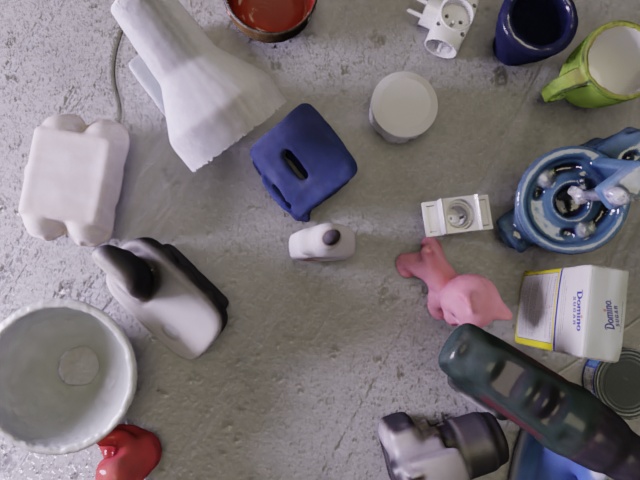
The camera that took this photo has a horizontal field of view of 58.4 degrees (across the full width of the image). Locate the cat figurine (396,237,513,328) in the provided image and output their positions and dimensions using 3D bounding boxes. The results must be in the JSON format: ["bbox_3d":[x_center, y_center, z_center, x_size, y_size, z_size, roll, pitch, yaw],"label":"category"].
[{"bbox_3d":[0.154,0.053,0.658,0.067,0.117,0.128,-39,89,-6],"label":"cat figurine"}]

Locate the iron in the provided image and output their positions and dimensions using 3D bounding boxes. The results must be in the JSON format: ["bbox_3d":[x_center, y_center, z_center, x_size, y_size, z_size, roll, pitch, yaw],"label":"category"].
[{"bbox_3d":[0.287,0.299,0.638,0.118,0.141,0.258,1,86,-4],"label":"iron"}]

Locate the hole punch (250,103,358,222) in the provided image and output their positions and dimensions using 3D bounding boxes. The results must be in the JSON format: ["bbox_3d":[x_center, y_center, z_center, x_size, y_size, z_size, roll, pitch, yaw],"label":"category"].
[{"bbox_3d":[-0.020,-0.087,0.669,0.101,0.091,0.109,-38,89,-6],"label":"hole punch"}]

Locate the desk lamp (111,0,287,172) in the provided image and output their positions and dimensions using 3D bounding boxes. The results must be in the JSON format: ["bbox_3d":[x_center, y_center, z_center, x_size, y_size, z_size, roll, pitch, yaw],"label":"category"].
[{"bbox_3d":[-0.134,-0.166,0.606,0.118,0.213,0.203,-38,89,-6],"label":"desk lamp"}]

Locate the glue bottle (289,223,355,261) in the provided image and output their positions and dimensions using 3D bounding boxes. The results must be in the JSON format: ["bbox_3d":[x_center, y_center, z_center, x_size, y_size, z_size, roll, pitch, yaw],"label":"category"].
[{"bbox_3d":[0.006,0.002,0.624,0.078,0.173,0.037,-5,86,-4],"label":"glue bottle"}]

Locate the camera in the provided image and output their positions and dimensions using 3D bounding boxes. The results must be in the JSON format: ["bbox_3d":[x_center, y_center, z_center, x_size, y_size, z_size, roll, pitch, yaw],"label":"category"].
[{"bbox_3d":[0.149,0.263,0.651,0.137,0.100,0.143,-16,87,-5],"label":"camera"}]

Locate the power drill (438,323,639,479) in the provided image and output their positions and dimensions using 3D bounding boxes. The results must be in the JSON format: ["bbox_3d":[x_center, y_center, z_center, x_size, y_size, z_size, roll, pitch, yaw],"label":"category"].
[{"bbox_3d":[0.220,0.167,0.609,0.229,0.208,0.076,33,84,-1],"label":"power drill"}]

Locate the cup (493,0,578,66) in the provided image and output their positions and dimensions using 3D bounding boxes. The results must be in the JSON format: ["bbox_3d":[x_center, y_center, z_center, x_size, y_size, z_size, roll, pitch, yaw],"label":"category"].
[{"bbox_3d":[0.247,-0.265,0.699,0.091,0.095,0.118,-10,87,-4],"label":"cup"}]

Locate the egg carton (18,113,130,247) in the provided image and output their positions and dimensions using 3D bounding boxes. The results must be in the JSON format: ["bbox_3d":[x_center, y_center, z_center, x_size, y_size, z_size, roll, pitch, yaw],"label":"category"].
[{"bbox_3d":[-0.280,-0.070,0.660,0.107,0.069,0.150,8,85,-3],"label":"egg carton"}]

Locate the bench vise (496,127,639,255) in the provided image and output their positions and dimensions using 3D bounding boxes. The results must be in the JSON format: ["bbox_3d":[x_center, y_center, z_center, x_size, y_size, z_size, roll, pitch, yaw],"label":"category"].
[{"bbox_3d":[0.304,-0.075,0.627,0.121,0.219,0.207,35,84,0],"label":"bench vise"}]

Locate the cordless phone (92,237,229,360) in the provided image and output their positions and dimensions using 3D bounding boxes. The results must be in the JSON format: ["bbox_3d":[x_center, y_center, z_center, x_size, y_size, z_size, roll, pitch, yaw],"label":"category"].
[{"bbox_3d":[-0.170,0.062,0.601,0.147,0.185,0.094,40,84,0],"label":"cordless phone"}]

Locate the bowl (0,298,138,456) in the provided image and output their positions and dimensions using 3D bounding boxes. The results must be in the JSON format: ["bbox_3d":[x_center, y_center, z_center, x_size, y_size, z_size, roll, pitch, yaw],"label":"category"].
[{"bbox_3d":[-0.281,0.148,0.642,0.167,0.074,0.167,0,86,-4],"label":"bowl"}]

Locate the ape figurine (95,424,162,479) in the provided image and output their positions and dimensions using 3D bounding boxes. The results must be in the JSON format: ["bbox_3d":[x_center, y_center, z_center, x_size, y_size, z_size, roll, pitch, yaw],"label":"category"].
[{"bbox_3d":[-0.218,0.247,0.631,0.076,0.092,0.078,-3,86,-4],"label":"ape figurine"}]
